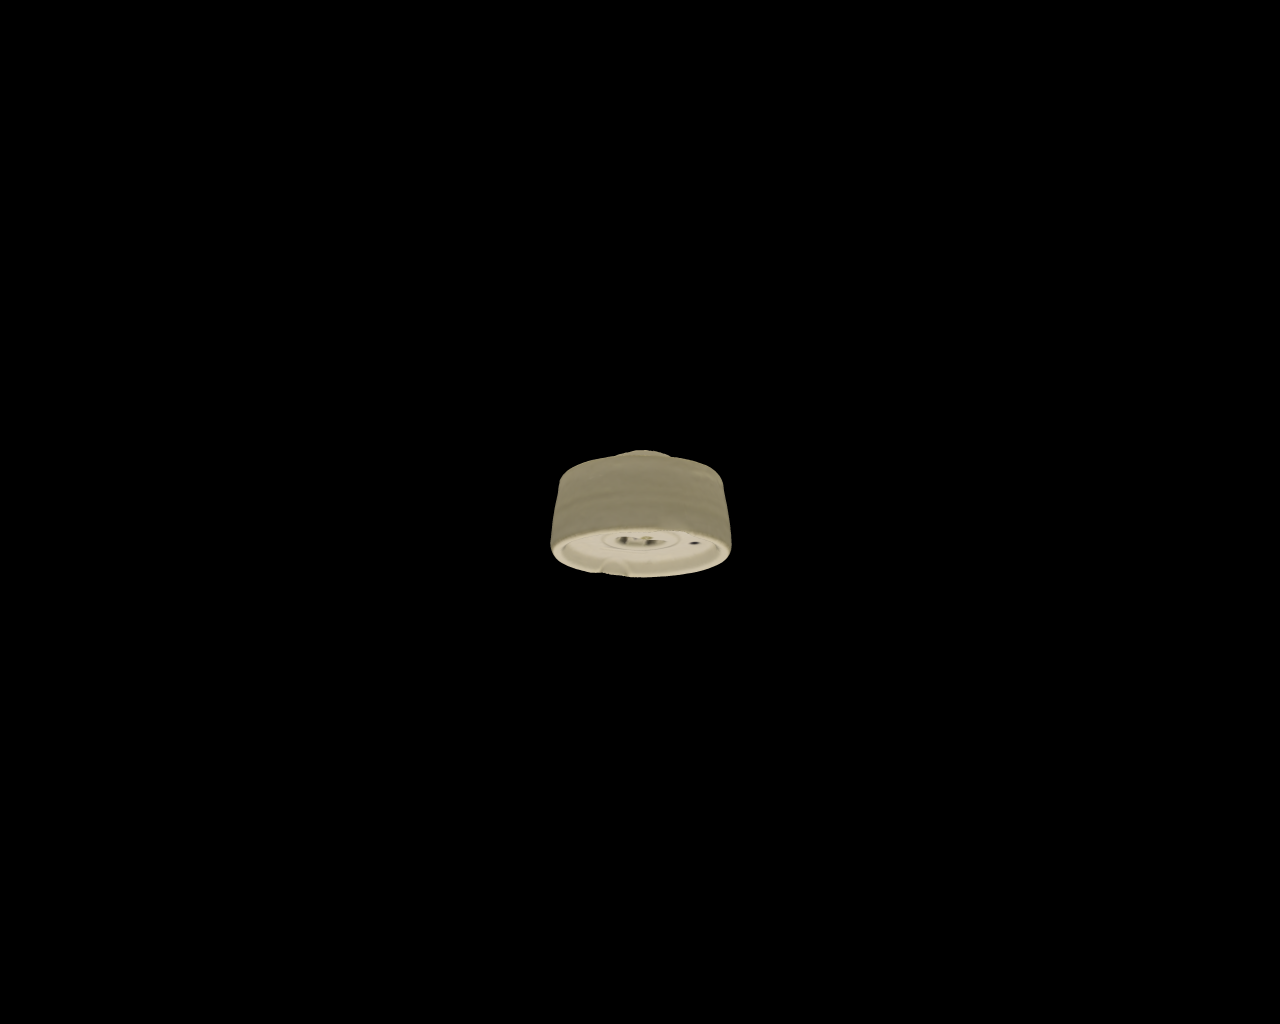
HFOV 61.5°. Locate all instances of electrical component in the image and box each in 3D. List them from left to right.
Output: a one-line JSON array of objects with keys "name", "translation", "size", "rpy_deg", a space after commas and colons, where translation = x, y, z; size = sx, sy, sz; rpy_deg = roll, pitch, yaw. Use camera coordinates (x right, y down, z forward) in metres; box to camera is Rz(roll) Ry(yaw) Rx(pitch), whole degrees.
[{"name": "electrical component", "translation": [0.001, -0.003, 0.650], "size": [0.108, 0.060, 0.108], "rpy_deg": [0, -18, 0]}]
